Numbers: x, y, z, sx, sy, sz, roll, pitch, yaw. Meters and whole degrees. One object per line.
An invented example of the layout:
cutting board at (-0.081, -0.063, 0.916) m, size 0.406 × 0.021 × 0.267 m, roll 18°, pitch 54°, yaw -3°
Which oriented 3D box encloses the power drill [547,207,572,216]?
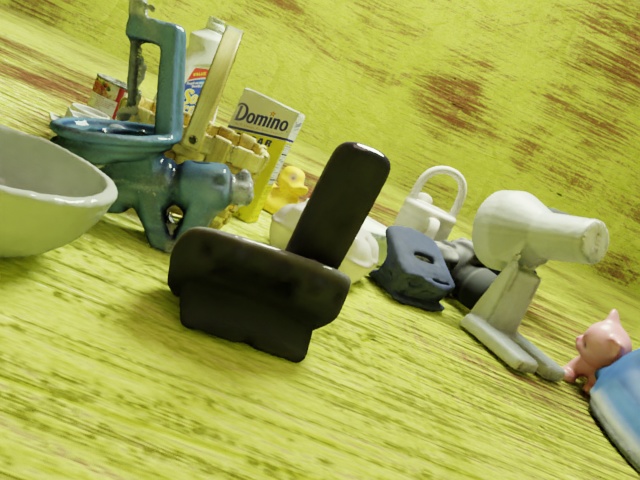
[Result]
power drill at (0.402, 0.028, 1.115) m, size 0.076 × 0.208 × 0.229 m, roll 19°, pitch 14°, yaw -26°

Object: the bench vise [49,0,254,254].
bench vise at (-0.160, -0.112, 0.576) m, size 0.208 × 0.220 × 0.121 m, roll 17°, pitch 14°, yaw -31°

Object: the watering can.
watering can at (0.187, -0.042, 1.022) m, size 0.101 × 0.194 × 0.172 m, roll 19°, pitch 14°, yaw -27°

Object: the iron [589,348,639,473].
iron at (0.396, 0.182, 0.614) m, size 0.118 × 0.141 × 0.258 m, roll 26°, pitch 12°, yaw 3°

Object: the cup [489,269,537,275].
cup at (0.338, 0.076, 1.054) m, size 0.118 × 0.095 × 0.091 m, roll 19°, pitch 14°, yaw -25°

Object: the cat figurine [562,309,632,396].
cat figurine at (0.386, 0.151, 0.781) m, size 0.067 × 0.118 × 0.128 m, roll 33°, pitch 15°, yaw 34°

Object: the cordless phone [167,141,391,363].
cordless phone at (-0.032, -0.008, 0.472) m, size 0.148 × 0.185 × 0.094 m, roll 19°, pitch 13°, yaw -24°

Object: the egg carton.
egg carton at (0.007, 0.003, 0.777) m, size 0.150 × 0.069 × 0.107 m, roll 28°, pitch 12°, yaw 12°

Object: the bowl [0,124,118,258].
bowl at (-0.244, -0.033, 0.424) m, size 0.167 × 0.075 × 0.167 m, roll 24°, pitch 12°, yaw -5°

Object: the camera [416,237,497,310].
camera at (0.234, 0.058, 0.913) m, size 0.144 × 0.101 × 0.136 m, roll 16°, pitch 15°, yaw -37°

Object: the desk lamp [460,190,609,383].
desk lamp at (0.288, 0.049, 0.794) m, size 0.118 × 0.213 × 0.202 m, roll 18°, pitch 14°, yaw -29°

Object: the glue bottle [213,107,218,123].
glue bottle at (-0.230, -0.254, 1.143) m, size 0.037 × 0.173 × 0.078 m, roll 17°, pitch 15°, yaw -34°

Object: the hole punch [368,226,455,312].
hole punch at (0.139, 0.041, 0.825) m, size 0.109 × 0.091 × 0.100 m, roll 17°, pitch 15°, yaw -33°

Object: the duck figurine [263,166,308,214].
duck figurine at (-0.059, -0.087, 0.985) m, size 0.078 × 0.086 × 0.104 m, roll 13°, pitch 17°, yaw -45°
